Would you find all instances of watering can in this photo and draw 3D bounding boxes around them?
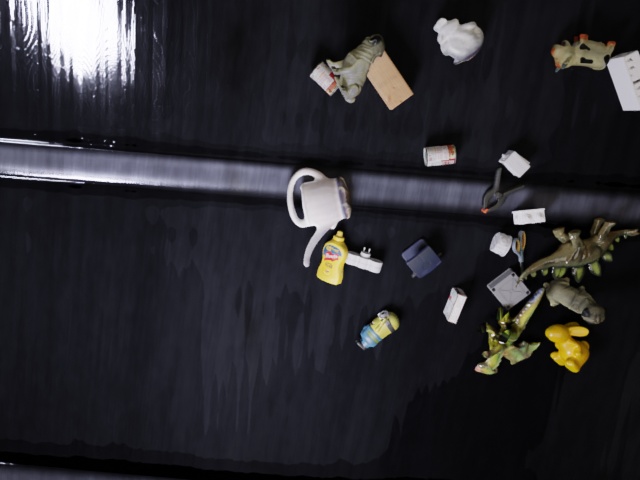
[{"bbox_3d":[0.006,-0.092,1.827,0.224,0.104,0.349,-11,87,4],"label":"watering can"}]

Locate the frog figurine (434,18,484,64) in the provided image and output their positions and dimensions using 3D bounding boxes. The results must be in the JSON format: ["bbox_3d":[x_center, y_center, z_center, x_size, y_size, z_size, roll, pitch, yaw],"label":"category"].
[{"bbox_3d":[0.458,-0.676,1.709,0.136,0.125,0.158,-34,112,27],"label":"frog figurine"}]

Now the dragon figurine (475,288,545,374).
[{"bbox_3d":[0.726,0.361,1.911,0.406,0.125,0.240,-44,126,16],"label":"dragon figurine"}]
